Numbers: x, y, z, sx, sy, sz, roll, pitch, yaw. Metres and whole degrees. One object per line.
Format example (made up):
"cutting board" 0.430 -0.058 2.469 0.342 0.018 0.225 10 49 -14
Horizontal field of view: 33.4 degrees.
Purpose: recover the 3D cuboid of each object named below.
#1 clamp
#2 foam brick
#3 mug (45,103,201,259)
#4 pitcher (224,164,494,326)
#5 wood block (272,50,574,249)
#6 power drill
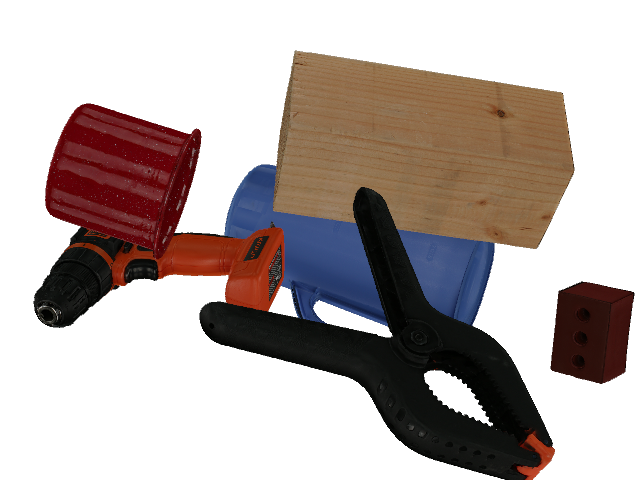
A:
"clamp" 0.042 0.069 0.630 0.164 0.210 0.036 -30 -23 -36
"foam brick" 0.244 0.082 0.959 0.053 0.078 0.051 12 17 37
"mug" -0.132 -0.047 0.732 0.081 0.093 0.117 18 21 0
"pitcher" 0.033 0.017 1.000 0.243 0.145 0.149 16 21 18
"wood block" 0.073 -0.068 0.804 0.206 0.091 0.090 8 -41 -5
"power drill" -0.134 0.027 0.923 0.188 0.057 0.184 7 29 11
